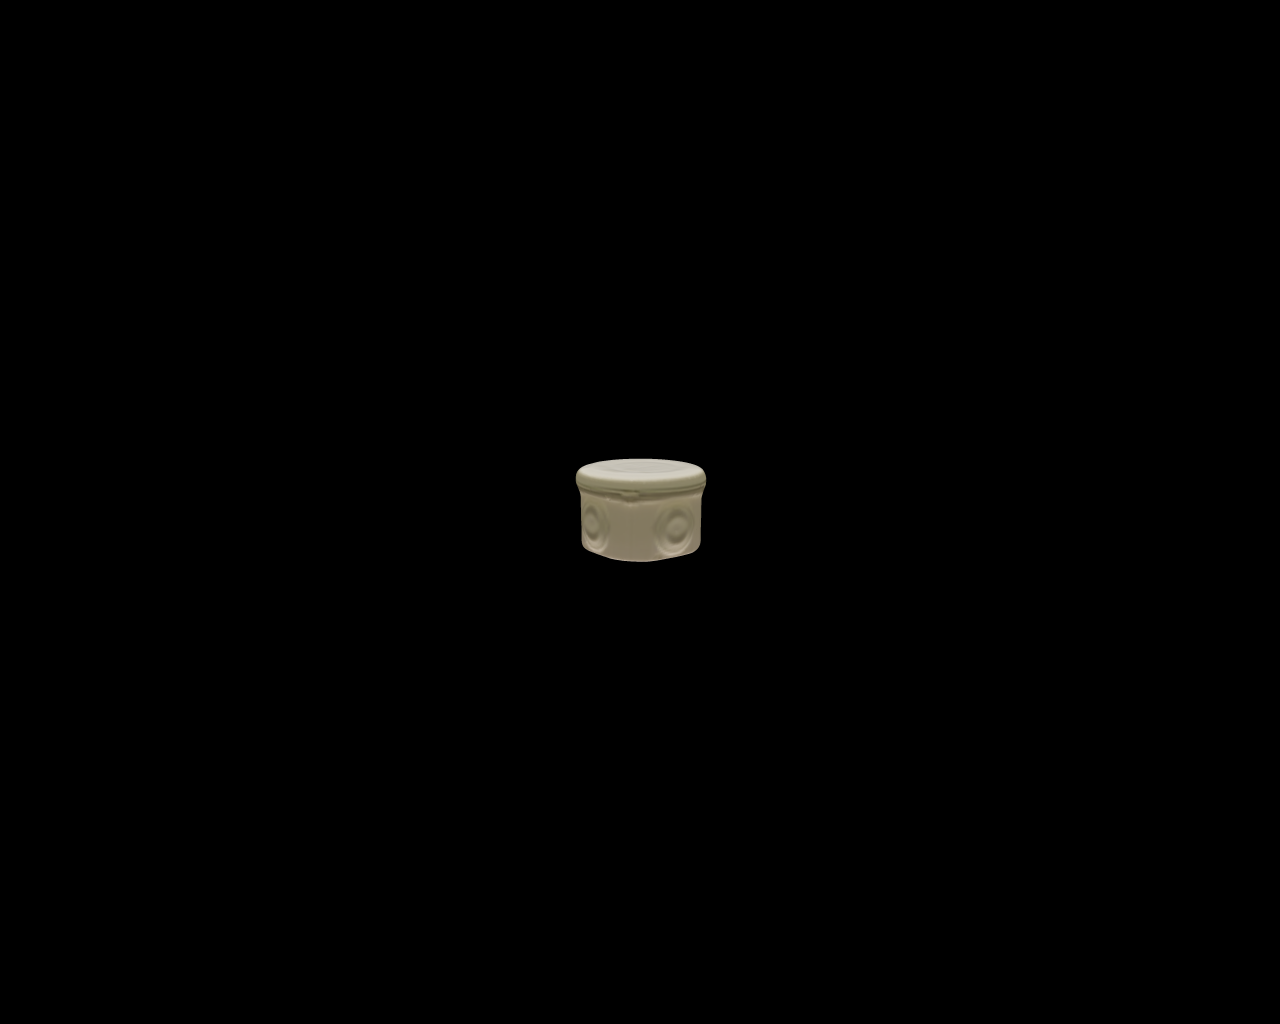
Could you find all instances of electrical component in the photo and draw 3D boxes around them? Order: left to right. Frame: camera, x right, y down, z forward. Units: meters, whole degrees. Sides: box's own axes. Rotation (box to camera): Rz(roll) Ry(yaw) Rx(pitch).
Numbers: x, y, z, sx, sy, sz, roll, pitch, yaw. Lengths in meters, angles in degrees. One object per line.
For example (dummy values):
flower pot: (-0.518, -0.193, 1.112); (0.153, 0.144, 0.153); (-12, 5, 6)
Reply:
electrical component: (0.001, -0.003, 0.650); (0.080, 0.051, 0.080); (0, 11, 0)
